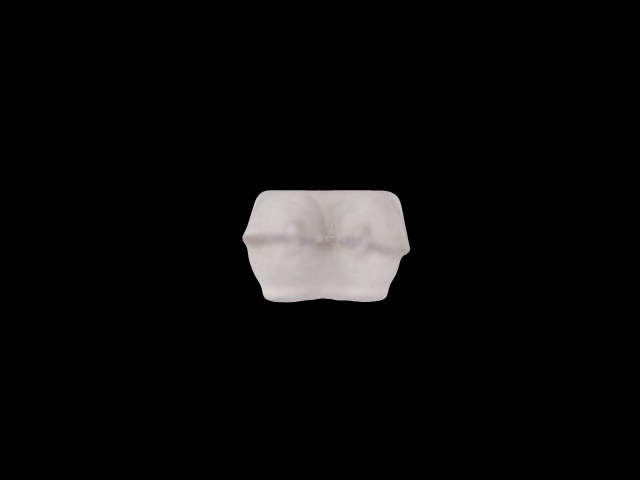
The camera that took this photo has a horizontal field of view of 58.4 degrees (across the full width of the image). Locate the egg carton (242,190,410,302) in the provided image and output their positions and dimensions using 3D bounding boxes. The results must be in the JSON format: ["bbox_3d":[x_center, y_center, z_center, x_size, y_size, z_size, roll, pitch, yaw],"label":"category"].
[{"bbox_3d":[0.004,0.001,0.400,0.107,0.069,0.150,0,2,-3],"label":"egg carton"}]
